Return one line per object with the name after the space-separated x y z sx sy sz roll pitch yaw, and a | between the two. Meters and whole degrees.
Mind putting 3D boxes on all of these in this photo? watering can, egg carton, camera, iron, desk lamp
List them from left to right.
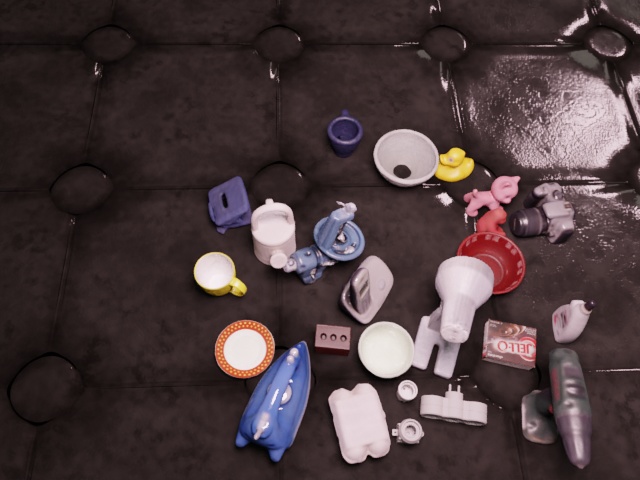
-0.102 -0.019 1.300 0.101 0.194 0.172 -29 67 -15 | watering can
-0.081 0.304 1.165 0.118 0.141 0.258 19 64 7 | iron
0.082 0.375 1.176 0.107 0.069 0.150 -13 64 -9 | egg carton
0.281 0.163 1.212 0.118 0.213 0.203 18 64 7 | desk lamp
0.538 -0.066 1.404 0.137 0.101 0.143 -8 63 -6 | camera

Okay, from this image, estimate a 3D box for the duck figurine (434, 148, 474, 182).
0.349 -0.202 1.474 0.104 0.086 0.077 -4 63 -4 | duck figurine

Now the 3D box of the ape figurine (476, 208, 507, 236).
0.425 -0.044 1.392 0.076 0.092 0.078 11 63 4 | ape figurine

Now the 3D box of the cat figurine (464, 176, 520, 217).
0.430 -0.117 1.415 0.128 0.118 0.067 -7 63 -5 | cat figurine

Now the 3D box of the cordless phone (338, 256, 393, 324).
0.106 0.090 1.258 0.094 0.185 0.148 28 65 12 | cordless phone

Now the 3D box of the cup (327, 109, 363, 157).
0.063 -0.271 1.492 0.091 0.095 0.117 0 63 -2 | cup

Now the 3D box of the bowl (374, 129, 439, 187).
0.216 -0.197 1.472 0.167 0.075 0.167 1 63 -2 | bowl

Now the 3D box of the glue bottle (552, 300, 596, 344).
0.555 0.166 1.245 0.037 0.173 0.078 1 63 -1 | glue bottle

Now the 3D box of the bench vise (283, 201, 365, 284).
0.021 0.012 1.275 0.121 0.220 0.208 38 68 16 | bench vise

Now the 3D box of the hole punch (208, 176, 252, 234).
-0.220 -0.086 1.387 0.101 0.091 0.108 -14 64 -9 | hole punch

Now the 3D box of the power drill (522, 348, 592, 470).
0.470 0.341 1.132 0.075 0.208 0.229 7 63 2 | power drill
